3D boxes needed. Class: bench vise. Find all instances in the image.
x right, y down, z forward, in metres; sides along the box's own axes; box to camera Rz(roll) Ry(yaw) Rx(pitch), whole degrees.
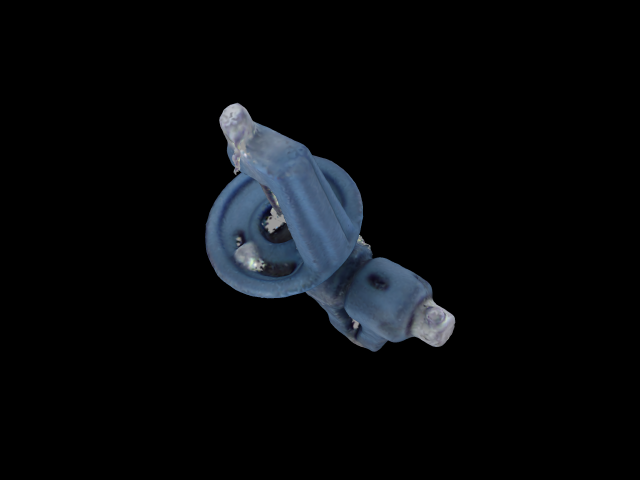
[{"bbox_3d":[0.007,-0.009,0.404,0.207,0.220,0.121,16,71,6],"label":"bench vise"}]
